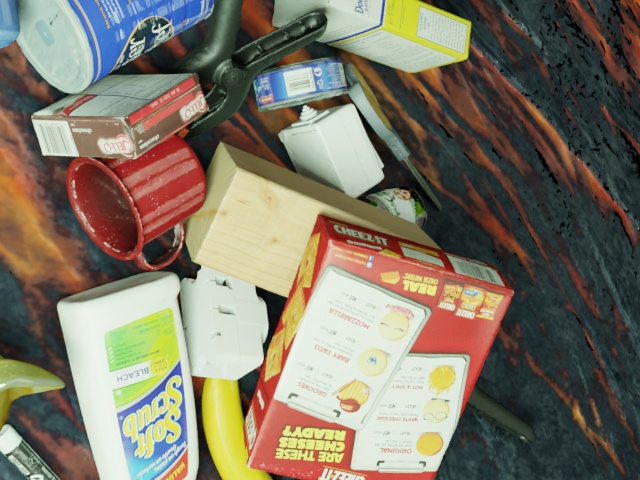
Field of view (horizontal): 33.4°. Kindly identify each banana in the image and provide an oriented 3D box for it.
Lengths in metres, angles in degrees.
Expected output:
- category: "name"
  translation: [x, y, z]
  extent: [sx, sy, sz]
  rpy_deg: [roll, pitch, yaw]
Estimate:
- category: "banana"
  translation: [-0.066, 0.188, 0.963]
  extent: [0.069, 0.037, 0.198]
  rpy_deg: [-22, 101, -33]

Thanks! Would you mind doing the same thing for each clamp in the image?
- category: "clamp"
  translation: [-0.072, -0.151, 0.918]
  extent: [0.120, 0.172, 0.039]
  rpy_deg: [15, 35, -39]
- category: "clamp"
  translation: [0.141, 0.159, 1.115]
  extent: [0.164, 0.036, 0.210]
  rpy_deg: [-19, 97, -28]

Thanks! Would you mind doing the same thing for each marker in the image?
- category: "marker"
  translation: [-0.219, 0.197, 0.861]
  extent: [0.020, 0.020, 0.121]
  rpy_deg: [-48, 115, -28]

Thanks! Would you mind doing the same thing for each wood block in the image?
- category: "wood block"
  translation: [-0.006, 0.002, 0.940]
  extent: [0.205, 0.091, 0.090]
  rpy_deg: [22, 104, -21]

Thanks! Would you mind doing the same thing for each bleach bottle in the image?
- category: "bleach bottle"
  translation: [-0.142, 0.159, 0.894]
  extent: [0.102, 0.068, 0.251]
  rpy_deg: [-18, 101, -34]

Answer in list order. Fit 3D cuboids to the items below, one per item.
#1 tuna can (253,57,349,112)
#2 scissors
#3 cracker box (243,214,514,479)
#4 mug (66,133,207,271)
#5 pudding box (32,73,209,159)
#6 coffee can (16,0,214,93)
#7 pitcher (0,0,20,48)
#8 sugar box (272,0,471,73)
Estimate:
- category: "tuna can"
  translation: [-0.018, -0.143, 0.984]
  extent: [0.085, 0.086, 0.034]
  rpy_deg: [-15, 96, -36]
- category: "scissors"
  translation: [0.071, -0.109, 1.084]
  extent: [0.201, 0.016, 0.096]
  rpy_deg: [44, 19, -53]
- category: "cracker box"
  translation: [0.043, 0.102, 0.900]
  extent: [0.164, 0.072, 0.214]
  rpy_deg: [15, 109, -14]
- category: "mug"
  translation: [-0.145, -0.032, 0.886]
  extent: [0.081, 0.093, 0.117]
  rpy_deg: [-35, 116, -37]
- category: "pudding box"
  translation: [-0.159, -0.100, 0.849]
  extent: [0.089, 0.114, 0.039]
  rpy_deg: [-41, 127, -43]
- category: "coffee can"
  translation: [-0.168, -0.196, 0.864]
  extent: [0.140, 0.103, 0.103]
  rpy_deg: [-38, 110, -32]
- category: "pitcher"
  translation: [-0.282, -0.255, 0.761]
  extent: [0.144, 0.149, 0.243]
  rpy_deg: [-18, 102, -36]
- category: "sugar box"
  translation: [0.051, -0.211, 1.034]
  extent: [0.175, 0.094, 0.048]
  rpy_deg: [15, 78, -36]
